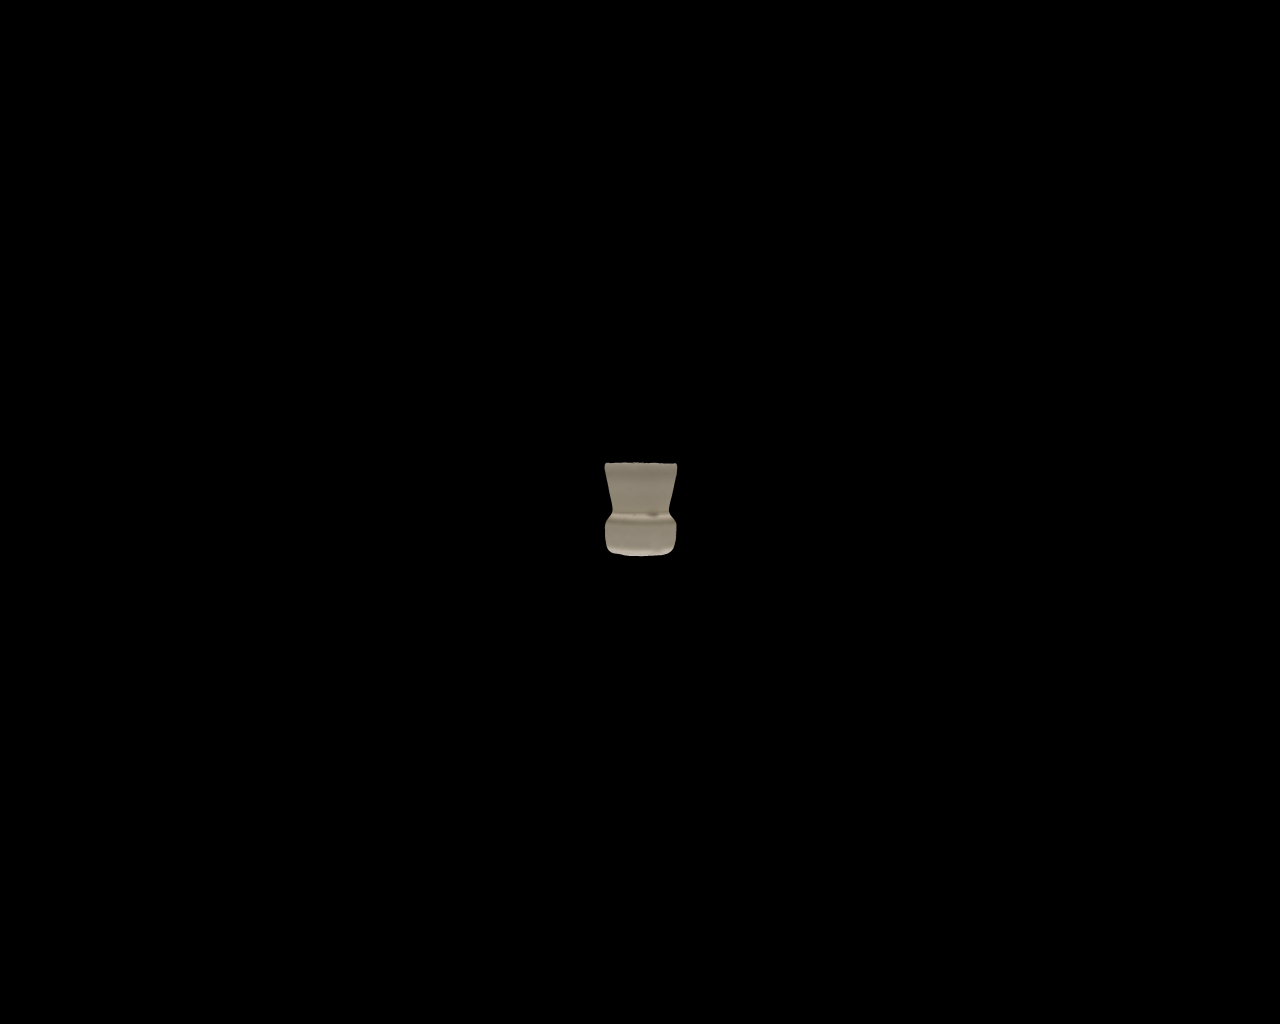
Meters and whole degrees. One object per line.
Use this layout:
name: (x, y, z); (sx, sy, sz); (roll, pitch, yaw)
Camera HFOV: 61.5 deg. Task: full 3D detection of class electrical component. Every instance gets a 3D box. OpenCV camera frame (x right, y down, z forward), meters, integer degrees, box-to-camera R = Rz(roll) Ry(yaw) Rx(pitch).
electrical component: (0.001, -0.003, 0.650); (0.045, 0.055, 0.045); (0, 3, 0)
